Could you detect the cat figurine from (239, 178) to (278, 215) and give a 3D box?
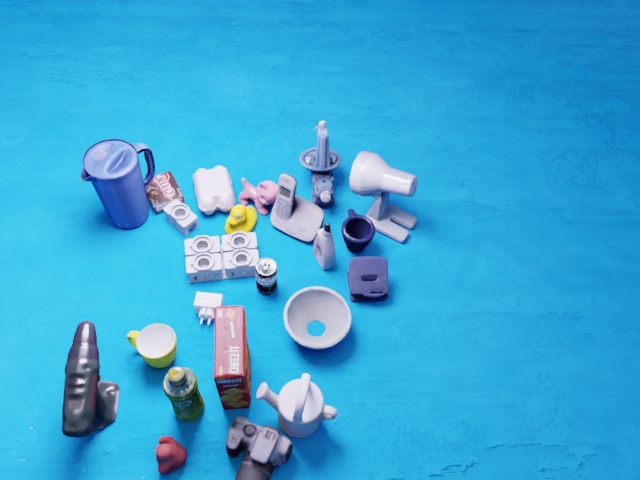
[{"bbox_3d":[-0.165,-0.135,1.603,0.127,0.118,0.067,25,58,12],"label":"cat figurine"}]

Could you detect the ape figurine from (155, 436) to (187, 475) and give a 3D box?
[{"bbox_3d":[-0.325,0.455,1.218,0.076,0.092,0.078,14,57,4],"label":"ape figurine"}]

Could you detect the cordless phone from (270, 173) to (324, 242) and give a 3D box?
[{"bbox_3d":[-0.059,-0.091,1.543,0.147,0.185,0.094,24,58,11],"label":"cordless phone"}]

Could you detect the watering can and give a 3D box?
[{"bbox_3d":[-0.050,0.356,1.245,0.173,0.194,0.101,-5,57,-8],"label":"watering can"}]

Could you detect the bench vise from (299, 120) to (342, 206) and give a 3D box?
[{"bbox_3d":[0.018,-0.213,1.609,0.122,0.220,0.207,-19,60,-16],"label":"bench vise"}]

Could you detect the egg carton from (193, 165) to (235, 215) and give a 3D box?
[{"bbox_3d":[-0.299,-0.143,1.626,0.107,0.069,0.150,-12,59,-12],"label":"egg carton"}]

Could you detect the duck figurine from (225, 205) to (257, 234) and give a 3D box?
[{"bbox_3d":[-0.218,-0.065,1.572,0.077,0.086,0.105,35,61,17],"label":"duck figurine"}]

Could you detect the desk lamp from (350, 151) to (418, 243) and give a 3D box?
[{"bbox_3d":[0.179,-0.127,1.570,0.203,0.213,0.118,27,59,13],"label":"desk lamp"}]

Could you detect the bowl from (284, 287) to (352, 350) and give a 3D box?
[{"bbox_3d":[-0.008,0.204,1.420,0.167,0.075,0.167,2,57,-3],"label":"bowl"}]

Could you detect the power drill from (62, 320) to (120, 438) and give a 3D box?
[{"bbox_3d":[-0.493,0.315,1.226,0.075,0.208,0.229,-2,57,-6],"label":"power drill"}]

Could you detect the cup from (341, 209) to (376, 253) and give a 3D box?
[{"bbox_3d":[0.095,-0.018,1.563,0.092,0.095,0.117,-13,59,-13],"label":"cup"}]

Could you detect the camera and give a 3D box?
[{"bbox_3d":[-0.144,0.466,1.221,0.143,0.101,0.137,20,57,8],"label":"camera"}]

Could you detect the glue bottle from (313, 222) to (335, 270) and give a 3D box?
[{"bbox_3d":[0.014,0.005,1.493,0.037,0.173,0.078,-22,61,-17],"label":"glue bottle"}]

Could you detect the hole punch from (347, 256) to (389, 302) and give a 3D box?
[{"bbox_3d":[0.127,0.102,1.489,0.108,0.091,0.101,-1,57,-6],"label":"hole punch"}]
